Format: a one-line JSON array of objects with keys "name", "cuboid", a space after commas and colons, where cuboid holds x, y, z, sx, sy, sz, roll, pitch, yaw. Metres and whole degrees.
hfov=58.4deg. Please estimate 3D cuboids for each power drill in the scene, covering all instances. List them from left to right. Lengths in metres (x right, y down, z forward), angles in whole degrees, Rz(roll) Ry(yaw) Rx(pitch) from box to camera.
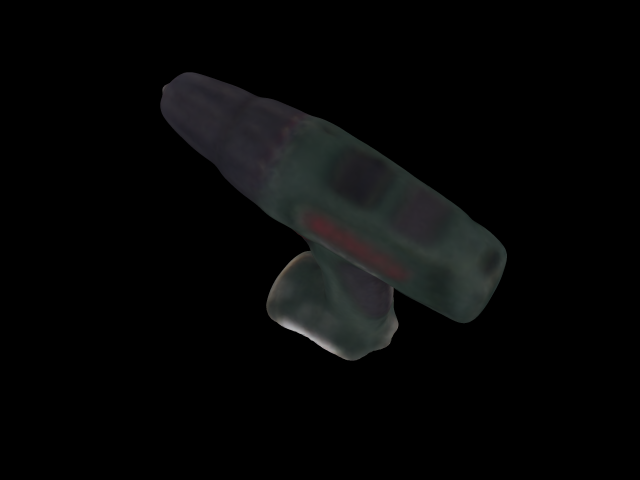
[{"name": "power drill", "cuboid": [0.004, 0.001, 0.400, 0.229, 0.208, 0.076, 25, 63, 14]}]
